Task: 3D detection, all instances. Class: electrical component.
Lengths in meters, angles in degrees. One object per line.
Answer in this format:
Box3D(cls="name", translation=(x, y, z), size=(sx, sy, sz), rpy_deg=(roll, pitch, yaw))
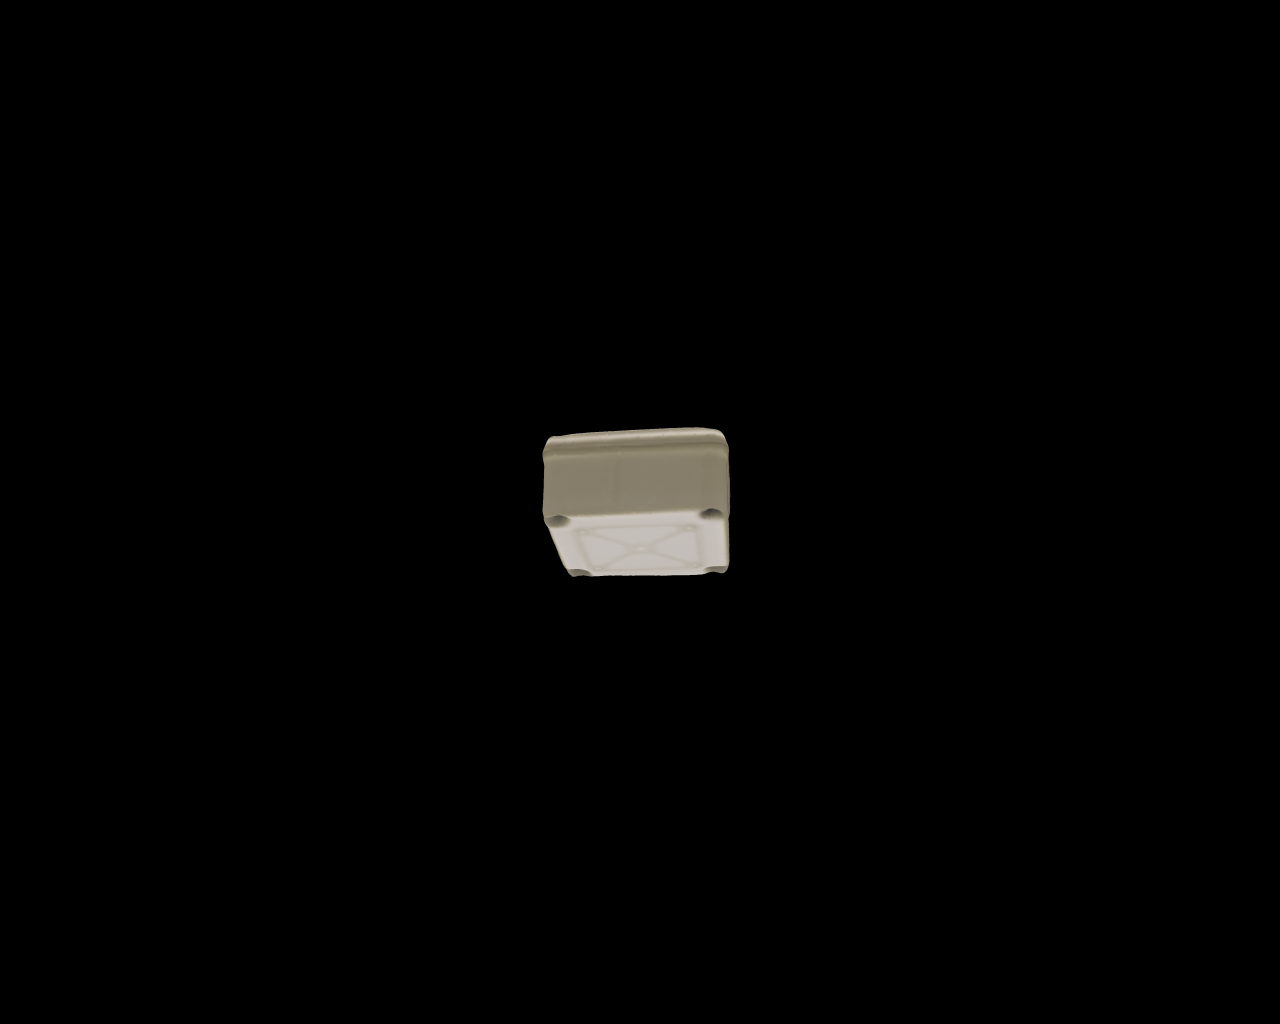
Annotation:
Box3D(cls="electrical component", translation=(0.001, -0.003, 0.650), size=(0.109, 0.056, 0.108), rpy_deg=(-2, -23, 5))
